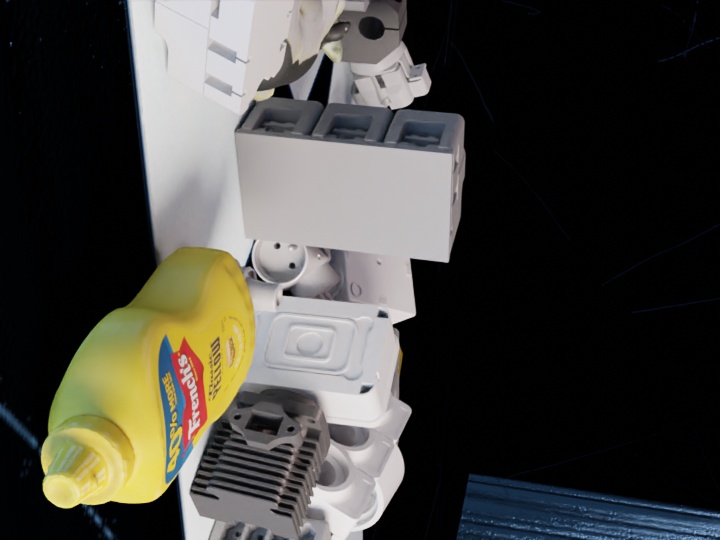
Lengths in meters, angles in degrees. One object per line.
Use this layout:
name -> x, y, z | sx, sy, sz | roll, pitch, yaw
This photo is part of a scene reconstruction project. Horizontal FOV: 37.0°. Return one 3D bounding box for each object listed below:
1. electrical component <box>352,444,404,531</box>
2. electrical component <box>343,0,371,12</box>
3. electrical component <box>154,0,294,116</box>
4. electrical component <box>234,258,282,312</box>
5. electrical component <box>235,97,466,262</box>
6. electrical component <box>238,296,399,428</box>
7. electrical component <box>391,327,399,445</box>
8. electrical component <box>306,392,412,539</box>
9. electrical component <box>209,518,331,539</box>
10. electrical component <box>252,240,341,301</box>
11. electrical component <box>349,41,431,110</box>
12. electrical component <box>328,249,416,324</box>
electrical component -> -0.020, 0.187, 0.969 | 0.060, 0.108, 0.108 | -59, 154, -52
electrical component -> -0.015, -0.247, 0.852 | 0.089, 0.056, 0.050 | -72, 164, -48
electrical component -> -0.072, -0.137, 0.575 | 0.050, 0.056, 0.089 | -57, 172, -34
electrical component -> -0.079, 0.014, 0.656 | 0.048, 0.062, 0.048 | 7, 90, -79
electrical component -> -0.005, -0.067, 0.763 | 0.061, 0.150, 0.089 | -69, 162, -51
electrical component -> -0.033, 0.068, 0.800 | 0.057, 0.113, 0.078 | 76, 23, -55
electrical component -> -0.012, 0.120, 1.005 | 0.061, 0.089, 0.150 | -70, 163, -51
electrical component -> -0.025, 0.144, 0.866 | 0.061, 0.089, 0.150 | -61, 177, 33
electrical component -> -0.065, 0.221, 0.799 | 0.047, 0.083, 0.075 | -73, 165, -45
electrical component -> -0.042, 0.002, 0.833 | 0.079, 0.043, 0.077 | 53, 11, 4
electrical component -> 0.024, -0.196, 1.059 | 0.058, 0.078, 0.057 | -73, 146, -42
electrical component -> 0.000, 0.000, 0.914 | 0.100, 0.048, 0.099 | 15, 62, -44
